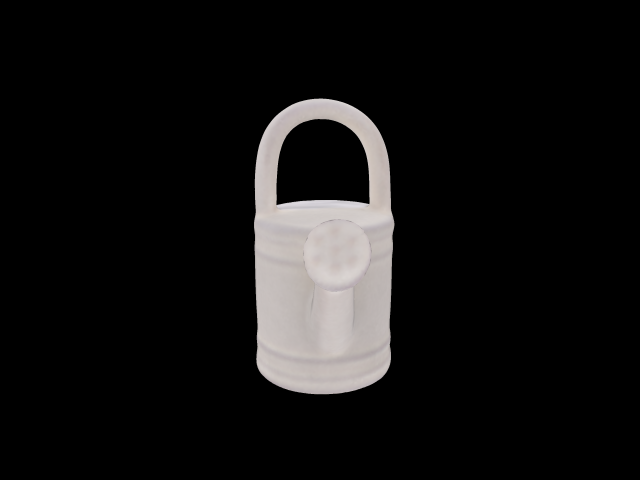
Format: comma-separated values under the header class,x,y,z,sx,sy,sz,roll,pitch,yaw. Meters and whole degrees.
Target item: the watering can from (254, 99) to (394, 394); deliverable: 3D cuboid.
class,x,y,z,sx,sy,sz,roll,pitch,yaw
watering can,0.006,0.001,0.400,0.101,0.194,0.172,-7,17,-25
